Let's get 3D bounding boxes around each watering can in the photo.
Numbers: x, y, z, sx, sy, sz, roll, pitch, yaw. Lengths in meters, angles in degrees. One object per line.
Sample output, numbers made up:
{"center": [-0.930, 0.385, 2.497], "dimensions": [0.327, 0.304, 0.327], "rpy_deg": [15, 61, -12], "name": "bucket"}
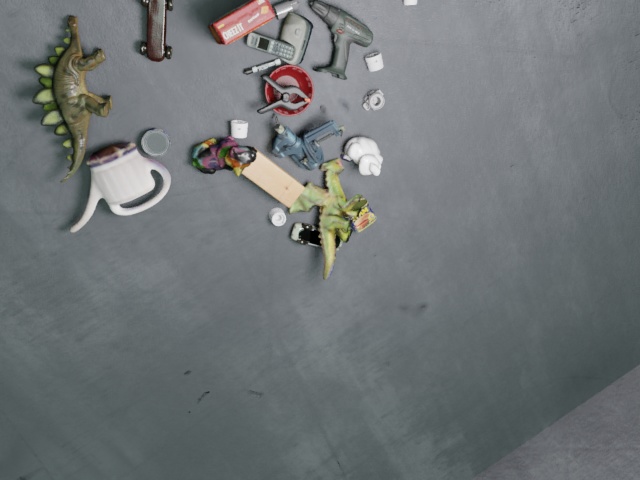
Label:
{"center": [-0.642, -0.167, 1.583], "dimensions": [0.349, 0.105, 0.221], "rpy_deg": [-24, 114, -9], "name": "watering can"}

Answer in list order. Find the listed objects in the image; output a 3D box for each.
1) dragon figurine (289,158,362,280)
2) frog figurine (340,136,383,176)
{"center": [0.005, -0.091, 1.801], "dimensions": [0.243, 0.122, 0.410], "rpy_deg": [24, 90, 8], "name": "dragon figurine"}
{"center": [0.156, -0.288, 1.761], "dimensions": [0.136, 0.161, 0.122], "rpy_deg": [29, 98, -25], "name": "frog figurine"}
